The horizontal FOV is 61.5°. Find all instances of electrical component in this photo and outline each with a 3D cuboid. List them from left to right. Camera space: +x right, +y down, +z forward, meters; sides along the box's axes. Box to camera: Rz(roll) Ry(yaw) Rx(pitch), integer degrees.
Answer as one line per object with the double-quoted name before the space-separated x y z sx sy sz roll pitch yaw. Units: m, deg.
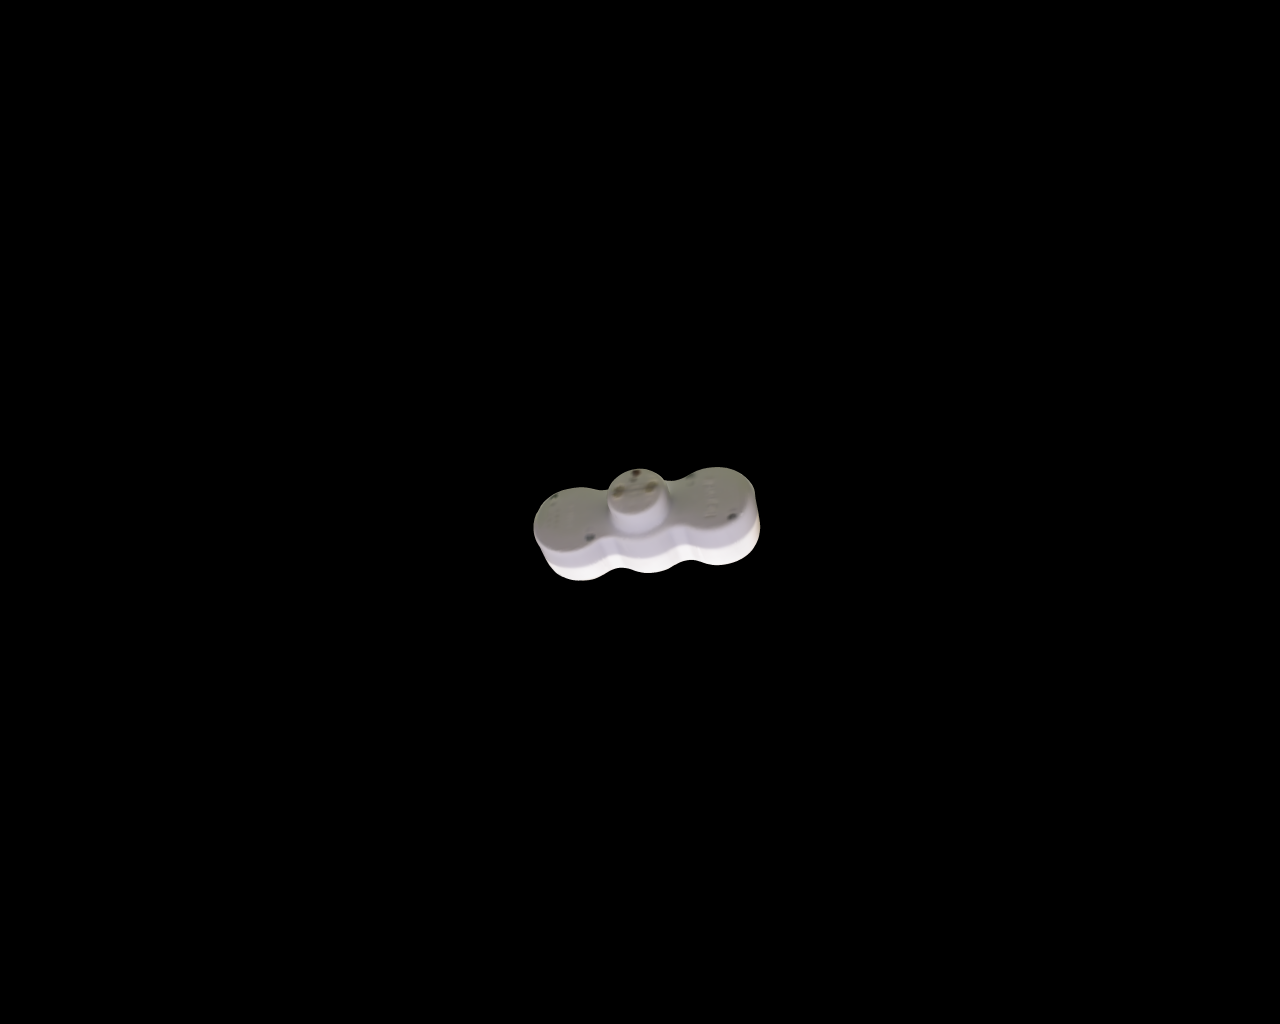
"electrical component" 0.001 -0.003 0.650 0.138 0.052 0.073 -7 -39 9
